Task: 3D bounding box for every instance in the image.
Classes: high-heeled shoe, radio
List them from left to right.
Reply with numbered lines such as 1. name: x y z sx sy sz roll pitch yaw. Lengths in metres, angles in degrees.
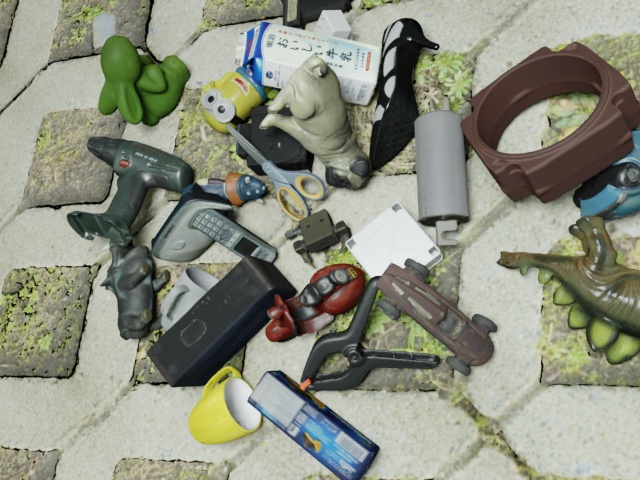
1. radio: -0.152 0.130 0.845 0.229 0.131 0.073 -45 72 2
2. high-heeled shoe: 0.110 -0.251 0.904 0.145 0.086 0.248 41 107 49

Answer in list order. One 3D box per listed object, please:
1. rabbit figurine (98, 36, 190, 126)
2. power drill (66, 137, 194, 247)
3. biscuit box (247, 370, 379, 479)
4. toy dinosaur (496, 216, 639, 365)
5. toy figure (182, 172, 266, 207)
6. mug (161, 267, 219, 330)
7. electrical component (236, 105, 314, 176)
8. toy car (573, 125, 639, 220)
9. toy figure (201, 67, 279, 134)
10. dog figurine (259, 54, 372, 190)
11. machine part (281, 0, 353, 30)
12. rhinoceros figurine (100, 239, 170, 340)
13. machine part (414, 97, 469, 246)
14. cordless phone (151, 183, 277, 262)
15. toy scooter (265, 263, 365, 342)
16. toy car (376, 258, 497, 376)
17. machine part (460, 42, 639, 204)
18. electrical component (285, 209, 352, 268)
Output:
1. rabbit figurine: -0.345 -0.292 0.977 0.121 0.170 0.159 18 82 19
2. power drill: -0.359 -0.093 0.961 0.232 0.085 0.207 13 49 11
3. biscuit box: -0.010 0.277 0.808 0.203 0.062 0.059 33 87 19
4. toy dinosaur: 0.470 0.085 0.703 0.472 0.105 0.198 11 88 27
5. toy figure: -0.165 -0.085 0.935 0.155 0.064 0.058 -10 67 15
6. mug: -0.219 0.111 0.887 0.081 0.109 0.107 35 102 17
7. electrical component: -0.079 -0.173 0.936 0.134 0.058 0.115 -3 75 15
8. toy car: 0.437 -0.094 0.759 0.103 0.109 0.161 22 71 -4
9. toy figure: -0.131 -0.265 0.961 0.180 0.089 0.082 -44 57 -7
10. dog figurine: 0.024 -0.173 0.824 0.190 0.172 0.121 38 74 -5
11. machine part: -0.006 -0.428 0.987 0.139 0.039 0.084 -8 67 16
12. rhinoceros figurine: -0.327 0.078 0.943 0.112 0.073 0.190 -21 74 21
13. machine part: 0.188 -0.109 0.836 0.079 0.079 0.243 -3 78 15
14. cordless phone: -0.175 0.007 0.910 0.184 0.089 0.146 35 118 -12
15. toy scooter: -0.016 0.094 0.815 0.184 0.135 0.075 -36 69 4
16. toy car: 0.168 0.108 0.762 0.202 0.053 0.089 40 81 -11
17. machine part: 0.316 -0.168 0.758 0.201 0.087 0.202 -34 44 18
18. electrical component: -0.001 -0.004 0.884 0.102 0.045 0.078 -29 44 5
